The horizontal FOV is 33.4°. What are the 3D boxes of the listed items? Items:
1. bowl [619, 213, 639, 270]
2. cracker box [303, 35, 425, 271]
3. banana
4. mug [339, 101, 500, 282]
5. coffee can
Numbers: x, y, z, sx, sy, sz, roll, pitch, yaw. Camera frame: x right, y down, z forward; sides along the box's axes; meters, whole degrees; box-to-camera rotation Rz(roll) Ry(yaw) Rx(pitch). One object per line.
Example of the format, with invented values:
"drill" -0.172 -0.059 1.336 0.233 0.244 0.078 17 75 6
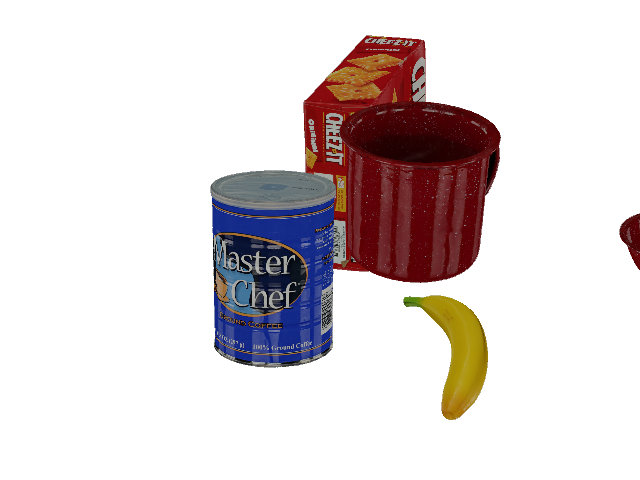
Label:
"bowl" 0.403 0.018 1.146 0.162 0.055 0.162 -3 24 1
"cracker box" 0.048 -0.090 1.029 0.072 0.164 0.213 7 28 17
"banana" 0.140 0.112 1.109 0.069 0.037 0.198 -26 31 7
"mug" 0.066 -0.032 0.644 0.117 0.081 0.093 -25 39 -38
"coffee can" -0.039 0.021 0.890 0.103 0.140 0.103 0 17 0
